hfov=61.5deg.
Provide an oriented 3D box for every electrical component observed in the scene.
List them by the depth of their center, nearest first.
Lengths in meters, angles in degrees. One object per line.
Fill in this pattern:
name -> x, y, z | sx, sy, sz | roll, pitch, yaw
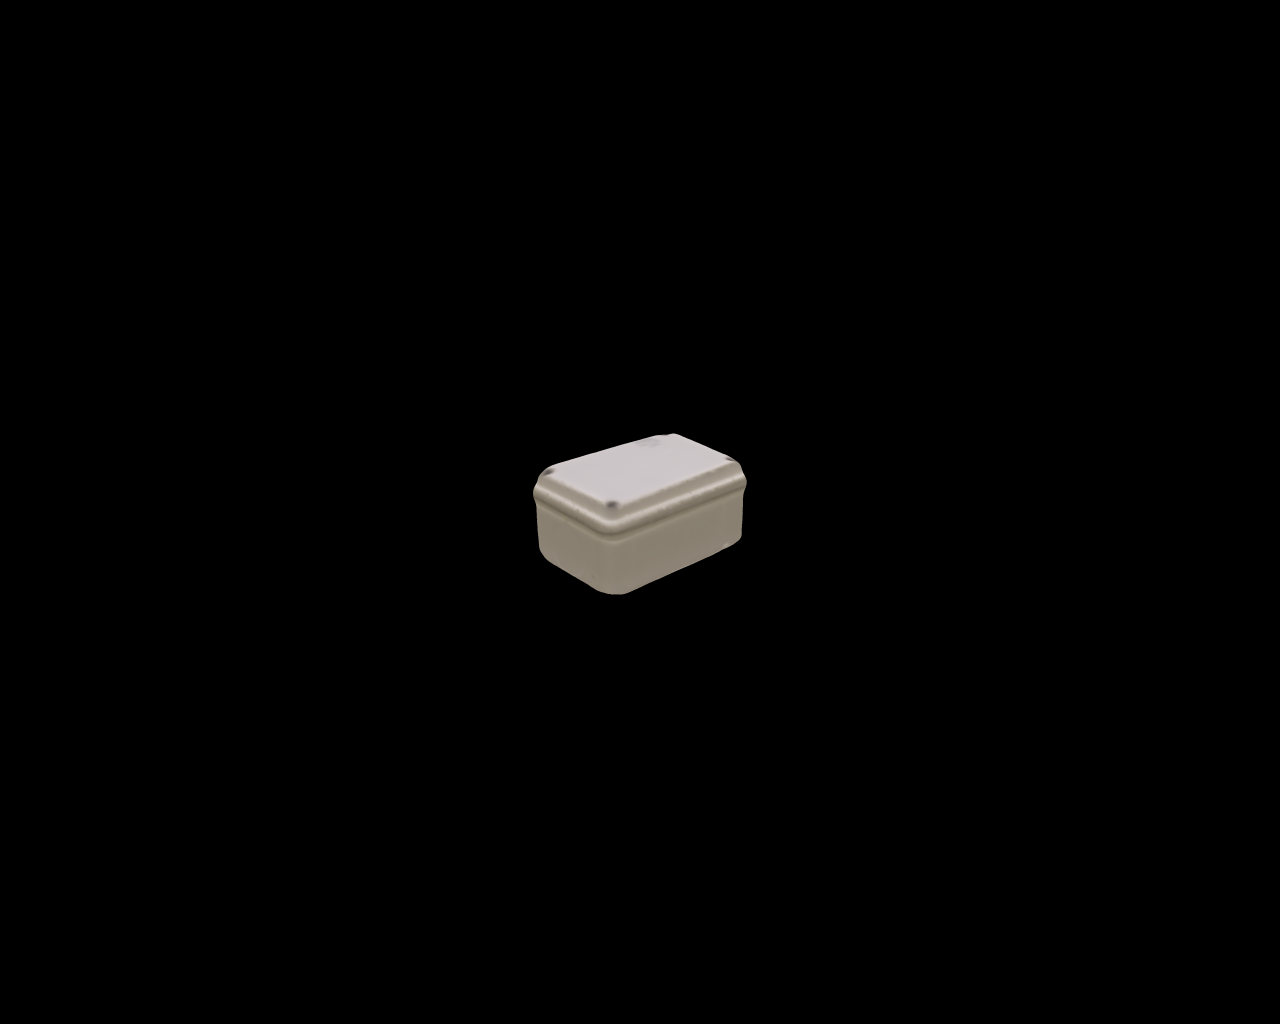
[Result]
electrical component -> 0.001, -0.003, 0.650 | 0.113, 0.057, 0.078 | -20, 32, -36
